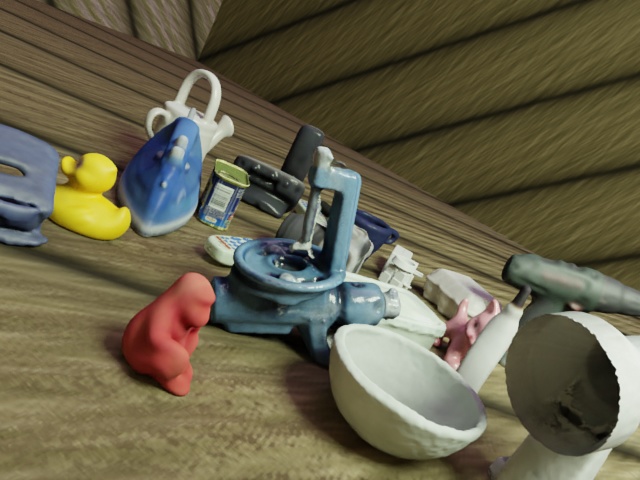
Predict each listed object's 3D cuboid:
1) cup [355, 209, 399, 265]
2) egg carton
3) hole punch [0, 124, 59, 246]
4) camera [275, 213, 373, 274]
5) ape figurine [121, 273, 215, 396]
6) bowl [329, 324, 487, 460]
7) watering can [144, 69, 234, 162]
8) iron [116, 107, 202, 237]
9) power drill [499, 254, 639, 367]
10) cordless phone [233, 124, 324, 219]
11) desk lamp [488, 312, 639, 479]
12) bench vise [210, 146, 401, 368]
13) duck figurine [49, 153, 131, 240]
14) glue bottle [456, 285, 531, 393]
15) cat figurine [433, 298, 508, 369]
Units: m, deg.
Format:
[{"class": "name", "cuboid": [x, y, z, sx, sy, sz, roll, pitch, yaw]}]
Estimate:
[{"class": "cup", "cuboid": [0.082, 0.004, 1.049, 0.118, 0.095, 0.091, 19, 17, -30]}, {"class": "egg carton", "cuboid": [0.262, 0.112, 1.052, 0.108, 0.069, 0.150, 17, 18, -35]}, {"class": "hole punch", "cuboid": [-0.316, -0.057, 0.566, 0.109, 0.091, 0.100, 16, 18, -36]}, {"class": "camera", "cuboid": [0.008, 0.003, 0.913, 0.136, 0.101, 0.143, 30, 15, 9]}, {"class": "ape figurine", "cuboid": [-0.119, 0.071, 0.482, 0.076, 0.092, 0.078, 31, 15, 11]}, {"class": "bowl", "cuboid": [0.073, 0.158, 0.560, 0.167, 0.074, 0.167, 26, 15, -7]}, {"class": "watering can", "cuboid": [-0.230, -0.208, 1.019, 0.101, 0.194, 0.173, 30, 15, 10]}, {"class": "iron", "cuboid": [-0.212, -0.109, 0.823, 0.119, 0.141, 0.258, 23, 16, -18]}, {"class": "power drill", "cuboid": [0.386, 0.131, 0.937, 0.229, 0.208, 0.076, 29, 15, 5]}, {"class": "cordless phone", "cuboid": [-0.083, -0.151, 1.103, 0.148, 0.185, 0.094, 24, 15, -13]}, {"class": "desk lamp", "cuboid": [0.253, 0.174, 0.549, 0.204, 0.213, 0.117, 17, 18, -35]}, {"class": "bench vise", "cuboid": [0.004, 0.017, 0.625, 0.208, 0.219, 0.121, 15, 19, -39]}, {"class": "duck figurine", "cuboid": [-0.263, -0.056, 0.666, 0.104, 0.086, 0.077, 28, 15, 2]}, {"class": "glue bottle", "cuboid": [0.211, 0.129, 0.705, 0.037, 0.173, 0.078, 33, 16, 21]}, {"class": "cat figurine", "cuboid": [0.226, 0.133, 0.827, 0.067, 0.117, 0.127, 21, 16, -22]}]
